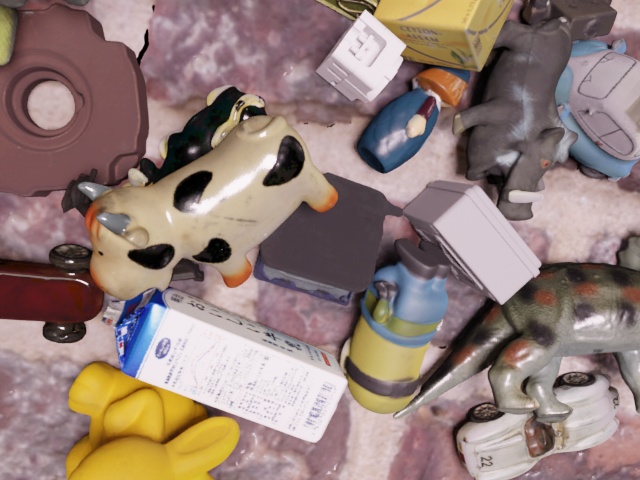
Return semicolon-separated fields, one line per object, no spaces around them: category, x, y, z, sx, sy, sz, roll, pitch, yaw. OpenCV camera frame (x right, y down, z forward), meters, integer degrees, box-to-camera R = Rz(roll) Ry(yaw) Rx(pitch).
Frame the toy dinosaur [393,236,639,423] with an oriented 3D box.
toy dinosaur;0.274;0.086;0.570;0.405;0.131;0.192;-3;58;2

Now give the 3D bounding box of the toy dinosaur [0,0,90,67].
toy dinosaur;-0.271;-0.233;0.401;0.472;0.105;0.198;-4;80;1

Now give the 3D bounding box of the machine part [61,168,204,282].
machine part;-0.169;-0.003;0.480;0.138;0.084;0.039;55;48;-41

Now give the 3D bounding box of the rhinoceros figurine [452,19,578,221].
rhinoceros figurine;0.191;-0.114;0.522;0.112;0.073;0.190;11;94;21

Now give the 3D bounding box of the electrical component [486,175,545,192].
electrical component;0.209;-0.090;0.583;0.063;0.021;0.094;-23;100;-7

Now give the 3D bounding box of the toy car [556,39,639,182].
toy car;0.296;-0.133;0.553;0.161;0.103;0.109;43;89;-11

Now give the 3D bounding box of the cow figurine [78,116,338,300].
cow figurine;-0.093;-0.025;0.420;0.195;0.086;0.127;-39;134;-7

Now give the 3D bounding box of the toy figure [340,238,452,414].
toy figure;0.073;0.089;0.529;0.082;0.089;0.180;14;119;-10

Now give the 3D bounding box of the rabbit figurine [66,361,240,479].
rabbit figurine;-0.160;0.197;0.478;0.162;0.173;0.121;16;90;-8

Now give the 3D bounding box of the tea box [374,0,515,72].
tea box;0.132;-0.250;0.492;0.098;0.068;0.169;20;84;32

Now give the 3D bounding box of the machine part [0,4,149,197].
machine part;-0.242;-0.121;0.480;0.179;0.056;0.179;-2;98;-11

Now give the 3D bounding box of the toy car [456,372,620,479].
toy car;0.253;0.212;0.613;0.202;0.056;0.073;-17;100;-7

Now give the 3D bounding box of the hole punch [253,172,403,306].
hole punch;-0.001;-0.002;0.531;0.142;0.092;0.116;17;65;-2

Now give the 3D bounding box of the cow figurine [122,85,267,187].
cow figurine;-0.116;-0.069;0.489;0.167;0.098;0.068;-44;109;-2

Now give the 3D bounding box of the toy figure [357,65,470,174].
toy figure;0.101;-0.135;0.538;0.154;0.064;0.057;-47;143;-5

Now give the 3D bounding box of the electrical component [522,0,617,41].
electrical component;0.258;-0.242;0.550;0.102;0.078;0.045;-7;137;-4

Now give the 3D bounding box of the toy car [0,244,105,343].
toy car;-0.305;0.042;0.492;0.202;0.053;0.089;6;107;-15
